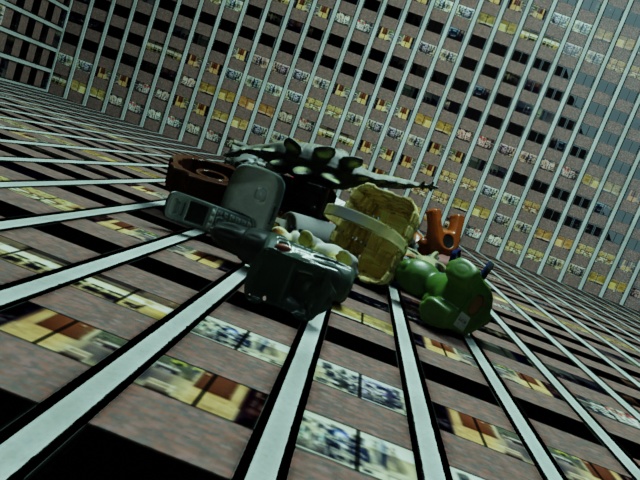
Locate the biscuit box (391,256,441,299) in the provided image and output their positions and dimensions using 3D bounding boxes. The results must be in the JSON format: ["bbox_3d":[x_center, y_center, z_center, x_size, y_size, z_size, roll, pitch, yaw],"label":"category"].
[{"bbox_3d":[0.201,0.081,1.106,0.203,0.062,0.059,24,9,29],"label":"biscuit box"}]

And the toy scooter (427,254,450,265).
[{"bbox_3d":[0.342,0.089,1.354,0.135,0.075,0.183,24,5,35],"label":"toy scooter"}]

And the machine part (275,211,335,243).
[{"bbox_3d":[-0.002,-0.003,1.124,0.243,0.079,0.079,15,9,-36],"label":"machine part"}]

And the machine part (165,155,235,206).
[{"bbox_3d":[-0.210,-0.108,1.026,0.179,0.056,0.179,16,17,-5],"label":"machine part"}]

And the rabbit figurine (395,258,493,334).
[{"bbox_3d":[0.215,0.080,0.941,0.159,0.121,0.170,22,8,-42],"label":"rabbit figurine"}]

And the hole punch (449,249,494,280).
[{"bbox_3d":[0.308,0.082,1.163,0.092,0.115,0.142,29,12,13],"label":"hole punch"}]

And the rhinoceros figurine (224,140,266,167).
[{"bbox_3d":[-0.185,-0.188,1.346,0.112,0.073,0.190,23,16,-20],"label":"rhinoceros figurine"}]

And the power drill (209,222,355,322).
[{"bbox_3d":[-0.059,0.039,0.748,0.232,0.086,0.207,22,0,-6],"label":"power drill"}]

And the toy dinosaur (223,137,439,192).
[{"bbox_3d":[0.018,-0.158,1.189,0.472,0.105,0.198,8,6,-1],"label":"toy dinosaur"}]

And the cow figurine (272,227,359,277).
[{"bbox_3d":[-0.011,0.023,0.955,0.168,0.068,0.098,27,4,19],"label":"cow figurine"}]

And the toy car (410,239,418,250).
[{"bbox_3d":[0.181,0.011,1.393,0.162,0.109,0.102,34,-4,27],"label":"toy car"}]

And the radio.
[{"bbox_3d":[-0.083,-0.103,1.182,0.230,0.073,0.131,15,-2,5],"label":"radio"}]

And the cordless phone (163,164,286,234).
[{"bbox_3d":[-0.163,-0.070,0.912,0.184,0.146,0.089,20,1,-29],"label":"cordless phone"}]

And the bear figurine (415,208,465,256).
[{"bbox_3d":[0.288,0.000,1.457,0.120,0.132,0.196,11,-12,-24],"label":"bear figurine"}]

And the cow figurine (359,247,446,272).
[{"bbox_3d":[0.200,0.053,1.236,0.195,0.085,0.127,22,15,18],"label":"cow figurine"}]
